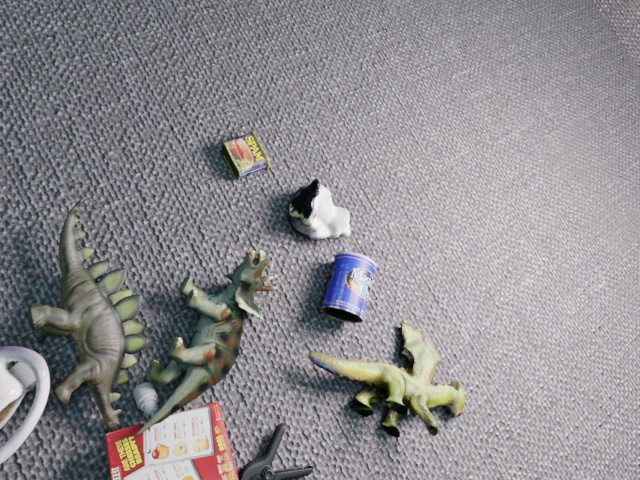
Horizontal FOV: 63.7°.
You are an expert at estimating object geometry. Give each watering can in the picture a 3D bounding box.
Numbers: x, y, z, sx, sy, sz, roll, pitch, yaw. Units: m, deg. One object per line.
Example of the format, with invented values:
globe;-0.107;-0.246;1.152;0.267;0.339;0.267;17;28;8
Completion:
watering can;-0.629;0.318;0.881;0.225;0.103;0.350;37;80;5

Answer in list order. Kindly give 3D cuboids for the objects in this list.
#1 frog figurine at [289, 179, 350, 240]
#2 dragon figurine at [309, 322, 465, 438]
frog figurine;0.004;-0.064;1.271;0.158;0.121;0.140;30;48;-48
dragon figurine;0.183;0.303;1.205;0.409;0.120;0.248;39;46;-5
